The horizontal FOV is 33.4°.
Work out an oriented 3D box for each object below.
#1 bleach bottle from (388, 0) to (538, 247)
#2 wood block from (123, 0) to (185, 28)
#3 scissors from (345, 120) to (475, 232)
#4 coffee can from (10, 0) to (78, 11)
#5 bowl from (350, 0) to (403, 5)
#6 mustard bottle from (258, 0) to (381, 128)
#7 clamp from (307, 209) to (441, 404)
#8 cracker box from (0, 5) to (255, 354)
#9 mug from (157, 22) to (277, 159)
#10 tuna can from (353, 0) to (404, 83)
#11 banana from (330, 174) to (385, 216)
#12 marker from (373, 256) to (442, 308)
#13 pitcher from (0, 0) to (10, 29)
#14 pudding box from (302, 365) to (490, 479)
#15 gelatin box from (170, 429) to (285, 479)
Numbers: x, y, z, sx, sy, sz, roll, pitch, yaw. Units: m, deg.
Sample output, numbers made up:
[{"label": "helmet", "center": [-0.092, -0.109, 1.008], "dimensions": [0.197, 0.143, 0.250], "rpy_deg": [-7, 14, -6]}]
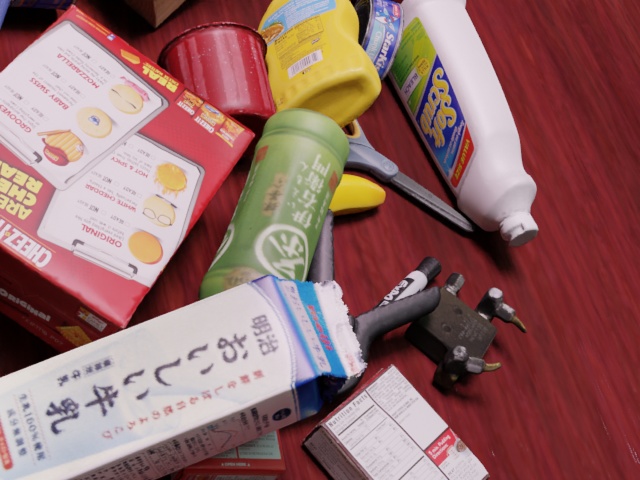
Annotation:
[{"label": "bleach bottle", "center": [0.136, -0.109, 0.977], "dimensions": [0.067, 0.103, 0.251], "rpy_deg": [-5, 58, -32]}, {"label": "wood block", "center": [-0.105, -0.297, 0.929], "dimensions": [0.091, 0.090, 0.206], "rpy_deg": [41, 75, 4]}, {"label": "scissors", "center": [0.042, -0.059, 0.944], "dimensions": [0.202, 0.016, 0.096], "rpy_deg": [45, 48, 8]}, {"label": "coffee can", "center": [-0.266, -0.236, 0.839], "dimensions": [0.140, 0.103, 0.103], "rpy_deg": [-4, 59, -33]}, {"label": "bowl", "center": [0.051, -0.258, 1.039], "dimensions": [0.162, 0.162, 0.055], "rpy_deg": [14, 92, -21]}, {"label": "mustard bottle", "center": [-0.010, -0.174, 0.947], "dimensions": [0.058, 0.096, 0.191], "rpy_deg": [46, 21, -42]}, {"label": "clamp", "center": [0.019, 0.067, 0.803], "dimensions": [0.120, 0.039, 0.171], "rpy_deg": [25, 61, 0]}, {"label": "cracker box", "center": [-0.162, -0.042, 0.720], "dimensions": [0.164, 0.072, 0.213], "rpy_deg": [35, 45, -7]}, {"label": "mug", "center": [-0.092, -0.114, 0.867], "dimensions": [0.117, 0.093, 0.081], "rpy_deg": [-14, 66, -1]}, {"label": "tuna can", "center": [0.045, -0.184, 0.993], "dimensions": [0.033, 0.086, 0.086], "rpy_deg": [16, 50, -17]}, {"label": "banana", "center": [-0.017, -0.012, 0.864], "dimensions": [0.197, 0.037, 0.069], "rpy_deg": [-43, 108, -41]}, {"label": "marker", "center": [0.066, 0.047, 0.875], "dimensions": [0.020, 0.020, 0.120], "rpy_deg": [45, 46, 7]}, {"label": "pitcher", "center": [-0.267, -0.146, 0.663], "dimensions": [0.144, 0.149, 0.243], "rpy_deg": [17, 33, -21]}, {"label": "pudding box", "center": [0.056, 0.158, 0.772], "dimensions": [0.113, 0.039, 0.089], "rpy_deg": [47, 48, 12]}, {"label": "gelatin box", "center": [-0.068, 0.123, 0.732], "dimensions": [0.073, 0.030, 0.089], "rpy_deg": [7, 51, -26]}]
